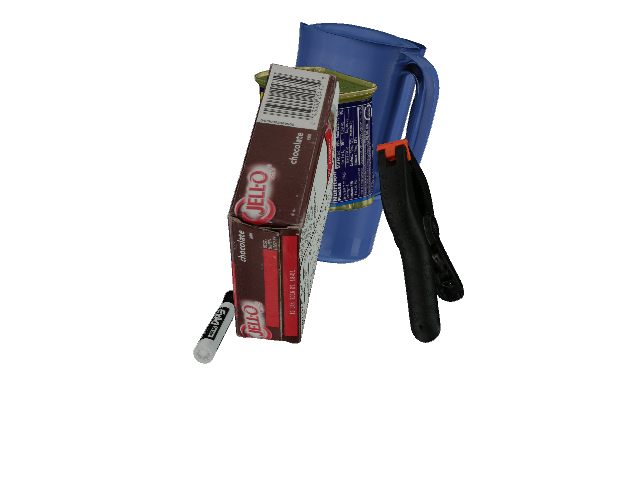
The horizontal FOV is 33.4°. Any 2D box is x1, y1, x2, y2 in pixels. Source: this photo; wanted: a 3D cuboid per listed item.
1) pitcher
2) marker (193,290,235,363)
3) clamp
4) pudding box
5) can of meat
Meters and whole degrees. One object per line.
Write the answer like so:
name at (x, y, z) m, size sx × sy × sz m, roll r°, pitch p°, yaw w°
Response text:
pitcher at (0.031, -0.101, 1.121) m, size 0.145 × 0.243 × 0.149 m, roll 10°, pitch 16°, yaw -4°
marker at (-0.096, 0.079, 1.017) m, size 0.020 × 0.020 × 0.121 m, roll 0°, pitch 23°, yaw 11°
clamp at (0.082, 0.001, 0.921) m, size 0.039 × 0.171 × 0.120 m, roll -17°, pitch 18°, yaw 18°
pudding box at (-0.018, -0.019, 0.540) m, size 0.039 × 0.113 × 0.090 m, roll 9°, pitch -41°, yaw 6°
can of meat at (-0.004, -0.073, 0.755) m, size 0.057 × 0.084 × 0.102 m, roll -13°, pitch 23°, yaw -27°
